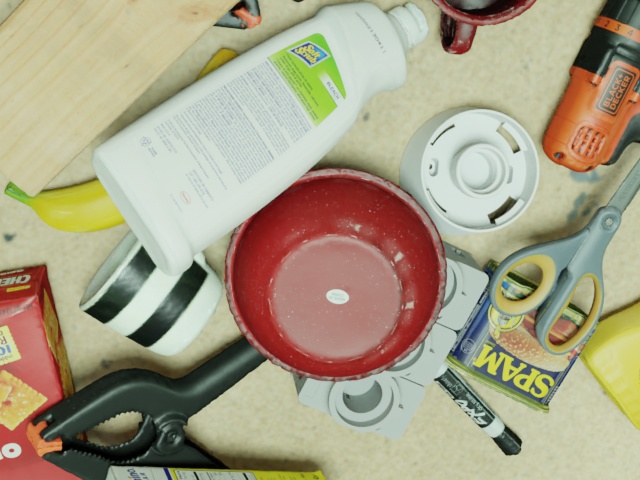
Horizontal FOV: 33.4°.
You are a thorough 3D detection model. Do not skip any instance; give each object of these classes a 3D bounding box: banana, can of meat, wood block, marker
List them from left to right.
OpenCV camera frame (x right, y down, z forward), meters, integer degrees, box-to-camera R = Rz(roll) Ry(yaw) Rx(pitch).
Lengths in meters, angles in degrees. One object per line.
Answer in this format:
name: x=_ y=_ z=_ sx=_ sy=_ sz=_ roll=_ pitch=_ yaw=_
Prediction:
wood block: x=-0.144 y=-0.137 z=0.685 sx=0.206 sy=0.091 sz=0.090 roll=-39 pitch=111 yaw=21
banana: x=-0.128 y=-0.059 z=0.767 sx=0.198 sy=0.037 sz=0.069 roll=-32 pitch=109 yaw=3
marker: x=0.125 y=0.136 z=0.873 sx=0.020 sy=0.020 sz=0.121 roll=-42 pitch=109 yaw=7
can of meat: x=0.155 y=0.075 z=0.838 sx=0.102 sy=0.057 sz=0.084 roll=27 pitch=100 yaw=-15

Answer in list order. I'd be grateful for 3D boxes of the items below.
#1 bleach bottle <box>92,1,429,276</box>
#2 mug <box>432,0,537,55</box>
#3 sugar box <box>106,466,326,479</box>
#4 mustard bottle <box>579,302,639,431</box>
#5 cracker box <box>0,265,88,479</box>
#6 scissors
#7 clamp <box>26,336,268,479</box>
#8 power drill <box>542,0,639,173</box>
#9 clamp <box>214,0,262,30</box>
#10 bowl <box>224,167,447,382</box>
bleach bottle: x=-0.025 y=-0.084 z=0.730 sx=0.250 sy=0.068 sz=0.102 roll=-34 pitch=92 yaw=-17
mug: x=0.102 y=-0.186 z=0.732 sx=0.093 sy=0.081 sz=0.117 roll=4 pitch=107 yaw=-9
sugar box: x=-0.080 y=0.220 z=0.802 sx=0.175 sy=0.048 sz=0.093 roll=6 pitch=112 yaw=-30
mustard bottle: x=0.306 y=0.063 z=0.853 sx=0.191 sy=0.058 sz=0.096 roll=-38 pitch=110 yaw=5
cracker box: x=-0.265 y=0.139 z=0.795 sx=0.164 sy=0.072 sz=0.214 roll=-9 pitch=110 yaw=-4
scissors: x=0.189 y=-0.013 z=0.780 sx=0.096 sy=0.016 sz=0.202 roll=15 pitch=103 yaw=-9
clamp: x=-0.114 y=0.148 z=0.804 sx=0.209 sy=0.036 sz=0.164 roll=-8 pitch=113 yaw=-31
power drill: x=0.279 y=-0.113 z=0.795 sx=0.187 sy=0.057 sz=0.184 roll=22 pitch=105 yaw=-12
clamp: x=-0.115 y=-0.199 z=0.724 sx=0.120 sy=0.039 sz=0.171 roll=-35 pitch=108 yaw=16
bowl: x=0.011 y=0.033 z=0.744 sx=0.162 sy=0.055 sz=0.162 roll=0 pitch=105 yaw=1
